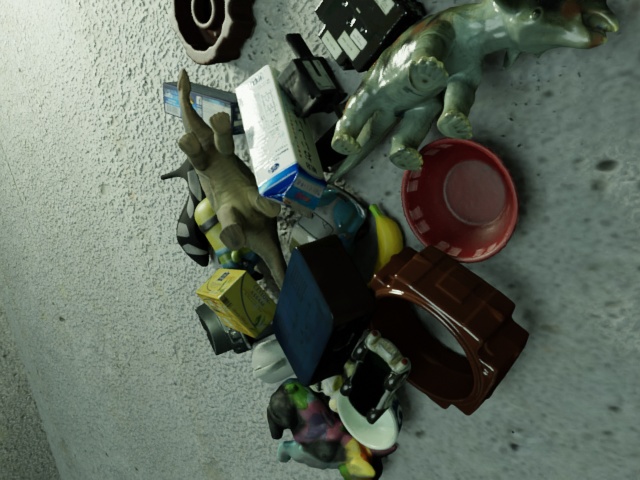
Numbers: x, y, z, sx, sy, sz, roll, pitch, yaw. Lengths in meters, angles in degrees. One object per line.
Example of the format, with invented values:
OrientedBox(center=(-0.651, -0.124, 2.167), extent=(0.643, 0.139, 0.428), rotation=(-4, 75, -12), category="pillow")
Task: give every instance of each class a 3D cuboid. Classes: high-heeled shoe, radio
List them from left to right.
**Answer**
OrientedBox(center=(-0.223, -0.059, 1.081), extent=(0.145, 0.086, 0.248), rotation=(-9, 121, 14), category="high-heeled shoe")
OrientedBox(center=(-0.002, 0.113, 0.798), extent=(0.131, 0.073, 0.229), rotation=(58, 150, 30), category="radio")

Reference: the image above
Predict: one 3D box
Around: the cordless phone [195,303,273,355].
OrientedBox(center=(-0.149, 0.145, 1.079), extent=(0.184, 0.089, 0.146), rotation=(-29, 84, 34), category="cordless phone")

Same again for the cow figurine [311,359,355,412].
OrientedBox(center=(0.015, 0.218, 0.946), extent=(0.098, 0.068, 0.167), rotation=(20, 116, 43), category="cow figurine")

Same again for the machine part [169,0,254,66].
OrientedBox(center=(-0.182, -0.387, 0.899), extent=(0.180, 0.056, 0.179), rotation=(17, 116, 38), category="machine part")

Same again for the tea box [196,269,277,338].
OrientedBox(center=(-0.148, 0.107, 0.948), extent=(0.098, 0.068, 0.170), rotation=(51, 158, -17), category="tea box")

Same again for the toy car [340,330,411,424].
OrientedBox(center=(0.079, 0.199, 0.772), extent=(0.074, 0.056, 0.201), rotation=(42, 145, 23), category="toy car")

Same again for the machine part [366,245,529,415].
OrientedBox(center=(0.157, 0.123, 0.723), extent=(0.201, 0.087, 0.201), rotation=(38, 149, 25), category="machine part")

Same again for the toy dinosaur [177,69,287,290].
OrientedBox(center=(-0.125, -0.053, 0.886), extent=(0.199, 0.105, 0.470), rotation=(-147, 33, -78), category="toy dinosaur")

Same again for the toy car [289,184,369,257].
OrientedBox(center=(-0.002, -0.003, 0.851), extent=(0.109, 0.103, 0.161), rotation=(41, 128, 25), category="toy car")

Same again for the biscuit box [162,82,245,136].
OrientedBox(center=(-0.203, -0.241, 0.971), extent=(0.203, 0.063, 0.059), rotation=(25, 123, 35), category="biscuit box")

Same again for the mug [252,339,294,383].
OrientedBox(center=(-0.071, 0.221, 1.008), extent=(0.107, 0.109, 0.081), rotation=(-29, 81, 33), category="mug")

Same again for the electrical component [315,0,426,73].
OrientedBox(center=(0.058, -0.291, 0.710), extent=(0.134, 0.058, 0.115), rotation=(-40, 76, 45), category="electrical component")

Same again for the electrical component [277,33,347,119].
OrientedBox(center=(-0.022, -0.242, 0.793), extent=(0.119, 0.075, 0.048), rotation=(56, 134, 6), category="electrical component")

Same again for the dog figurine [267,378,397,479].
OrientedBox(center=(0.023, 0.351, 0.967), extent=(0.219, 0.108, 0.191), rotation=(0, 109, 39), category="dog figurine")

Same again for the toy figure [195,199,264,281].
OrientedBox(center=(-0.170, 0.000, 1.016), extent=(0.082, 0.089, 0.180), rotation=(-16, 96, 48), category="toy figure")

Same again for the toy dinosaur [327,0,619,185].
OrientedBox(center=(0.122, -0.197, 0.641), extent=(0.131, 0.192, 0.405), rotation=(35, 156, -21), category="toy dinosaur")

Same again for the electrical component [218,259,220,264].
OrientedBox(center=(-0.186, 0.032, 1.093), extent=(0.063, 0.021, 0.093), rotation=(9, 113, 41), category="electrical component")

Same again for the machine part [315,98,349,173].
OrientedBox(center=(0.030, -0.153, 0.808), extent=(0.084, 0.039, 0.139), rotation=(54, 132, 2), category="machine part")
